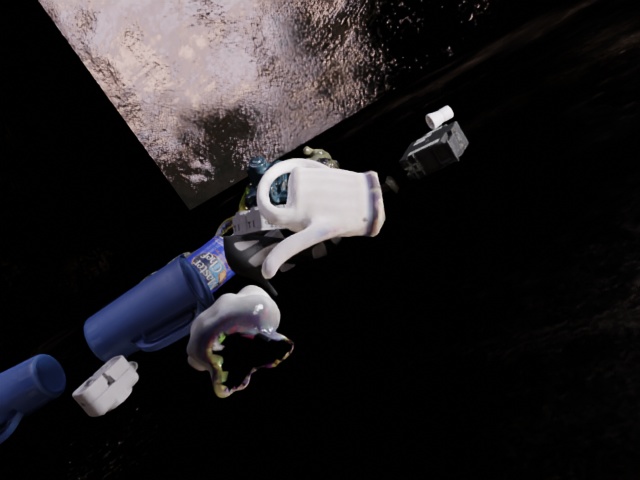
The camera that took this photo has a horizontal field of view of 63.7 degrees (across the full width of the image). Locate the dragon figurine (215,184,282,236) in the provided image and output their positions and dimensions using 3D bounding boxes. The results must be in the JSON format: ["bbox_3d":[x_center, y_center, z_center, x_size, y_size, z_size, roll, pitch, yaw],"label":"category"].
[{"bbox_3d":[-0.254,-0.083,1.755,0.418,0.122,0.238,-43,-1,-40],"label":"dragon figurine"}]

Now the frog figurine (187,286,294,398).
[{"bbox_3d":[-0.121,0.120,0.709,0.137,0.121,0.161,-52,26,2],"label":"frog figurine"}]

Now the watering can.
[{"bbox_3d":[0.003,-0.044,0.875,0.224,0.101,0.356,4,36,-6],"label":"watering can"}]
